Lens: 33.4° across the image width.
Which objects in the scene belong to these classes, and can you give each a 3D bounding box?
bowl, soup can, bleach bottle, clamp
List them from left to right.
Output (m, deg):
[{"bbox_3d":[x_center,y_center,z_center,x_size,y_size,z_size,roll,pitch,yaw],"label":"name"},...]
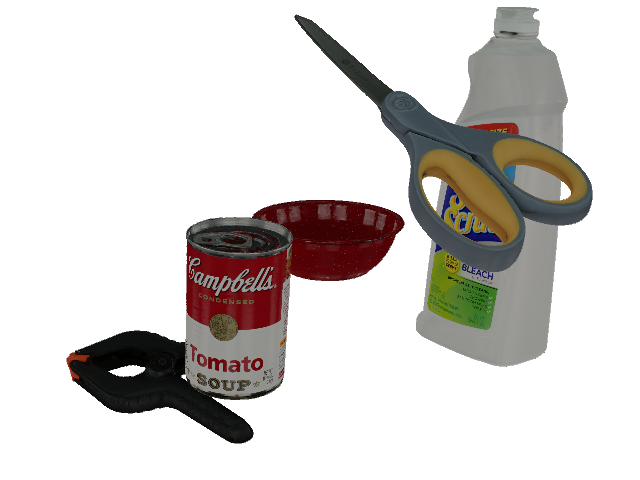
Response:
[{"bbox_3d":[-0.123,0.105,0.899,0.171,0.039,0.120,12,39,9],"label":"clamp"},{"bbox_3d":[-0.055,0.043,0.693,0.068,0.102,0.068,3,20,-1],"label":"soup can"},{"bbox_3d":[0.008,0.003,1.128,0.162,0.055,0.162,1,17,0],"label":"bowl"},{"bbox_3d":[0.126,-0.042,0.775,0.067,0.251,0.103,-12,21,-38],"label":"bleach bottle"}]

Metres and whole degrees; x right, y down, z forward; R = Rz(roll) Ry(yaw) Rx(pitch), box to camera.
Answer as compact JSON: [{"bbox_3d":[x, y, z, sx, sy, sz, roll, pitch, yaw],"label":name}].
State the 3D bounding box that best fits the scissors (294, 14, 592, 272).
[{"bbox_3d":[0.061,-0.061,0.531,0.096,0.016,0.202,-8,46,-17],"label":"scissors"}]
